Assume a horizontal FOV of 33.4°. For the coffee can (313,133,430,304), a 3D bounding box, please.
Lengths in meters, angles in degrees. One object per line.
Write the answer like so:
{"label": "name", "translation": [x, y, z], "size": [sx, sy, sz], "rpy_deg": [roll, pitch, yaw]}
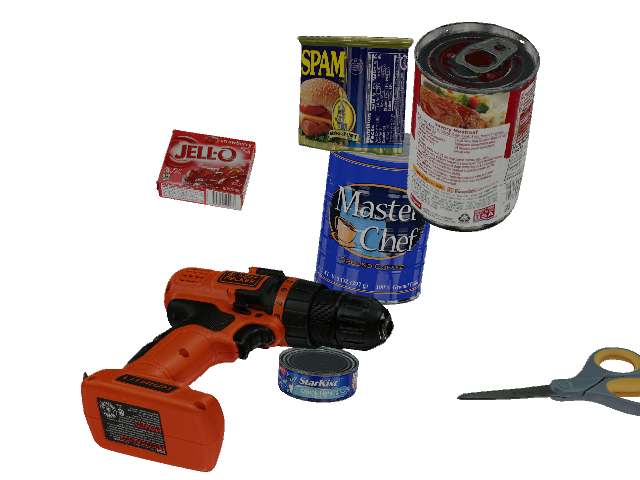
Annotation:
{"label": "coffee can", "translation": [0.052, -0.024, 0.987], "size": [0.103, 0.140, 0.103], "rpy_deg": [6, 18, -2]}

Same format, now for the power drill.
{"label": "power drill", "translation": [-0.061, 0.083, 0.749], "size": [0.185, 0.057, 0.187], "rpy_deg": [5, 27, 26]}

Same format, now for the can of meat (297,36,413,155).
{"label": "can of meat", "translation": [0.023, -0.110, 0.799], "size": [0.057, 0.084, 0.102], "rpy_deg": [-3, 12, -28]}

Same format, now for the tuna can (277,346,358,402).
{"label": "tuna can", "translation": [-0.003, 0.142, 1.139], "size": [0.086, 0.034, 0.086], "rpy_deg": [4, 14, -1]}

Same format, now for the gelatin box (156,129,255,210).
{"label": "gelatin box", "translation": [-0.117, -0.074, 1.097], "size": [0.089, 0.073, 0.030], "rpy_deg": [10, -37, 2]}

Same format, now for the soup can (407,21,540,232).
{"label": "soup can", "translation": [0.085, -0.064, 0.612], "size": [0.068, 0.102, 0.068], "rpy_deg": [0, 43, 0]}

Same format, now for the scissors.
{"label": "scissors", "translation": [0.213, 0.119, 0.928], "size": [0.201, 0.016, 0.096], "rpy_deg": [6, 28, -4]}
